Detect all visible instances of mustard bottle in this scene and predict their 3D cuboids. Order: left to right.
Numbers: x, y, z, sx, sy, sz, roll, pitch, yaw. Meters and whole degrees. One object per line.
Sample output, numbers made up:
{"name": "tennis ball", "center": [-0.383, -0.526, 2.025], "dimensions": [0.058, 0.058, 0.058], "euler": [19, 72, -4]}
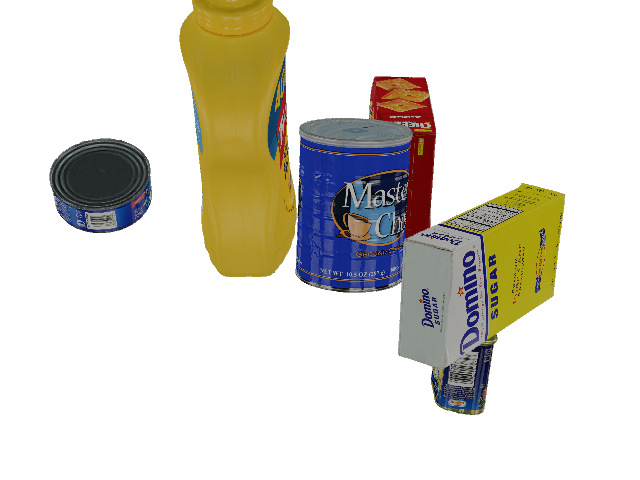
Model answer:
{"name": "mustard bottle", "center": [-0.044, -0.074, 0.593], "dimensions": [0.058, 0.096, 0.192], "euler": [1, -43, 2]}

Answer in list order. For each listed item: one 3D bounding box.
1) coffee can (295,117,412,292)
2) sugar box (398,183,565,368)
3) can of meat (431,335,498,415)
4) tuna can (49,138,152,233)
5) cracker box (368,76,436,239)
{"name": "coffee can", "center": [0.029, -0.035, 0.985], "dimensions": [0.103, 0.140, 0.103], "euler": [2, 17, -1]}
{"name": "sugar box", "center": [0.125, 0.023, 0.805], "dimensions": [0.048, 0.093, 0.175], "euler": [15, 25, 32]}
{"name": "can of meat", "center": [0.151, 0.128, 1.136], "dimensions": [0.057, 0.084, 0.102], "euler": [6, 14, 0]}
{"name": "tuna can", "center": [-0.189, -0.047, 0.926], "dimensions": [0.086, 0.086, 0.034], "euler": [0, -41, -3]}
{"name": "cracker box", "center": [0.088, -0.079, 1.201], "dimensions": [0.072, 0.164, 0.213], "euler": [2, 24, 3]}
